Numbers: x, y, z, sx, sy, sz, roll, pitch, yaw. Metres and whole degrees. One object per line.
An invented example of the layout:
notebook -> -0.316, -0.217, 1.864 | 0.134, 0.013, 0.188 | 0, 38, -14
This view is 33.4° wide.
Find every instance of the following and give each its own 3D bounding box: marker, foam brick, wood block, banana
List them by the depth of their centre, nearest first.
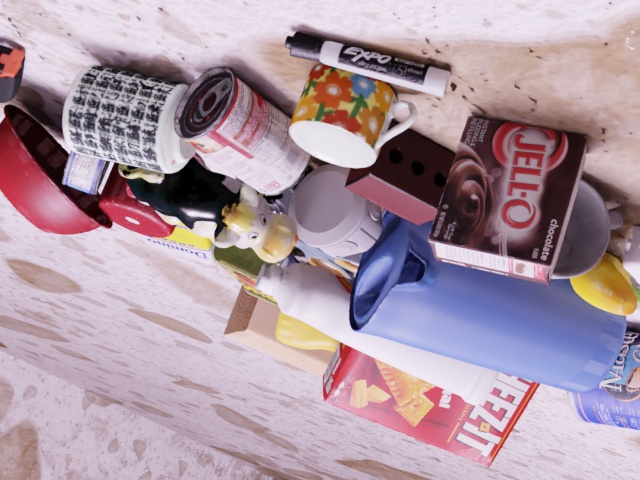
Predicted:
marker -> 0.033, -0.127, 0.762 | 0.121, 0.020, 0.020 | 17, 162, 9
foam brick -> 0.069, -0.054, 0.878 | 0.078, 0.053, 0.051 | 25, 161, -18
banana -> 0.241, 0.032, 0.897 | 0.070, 0.037, 0.197 | 24, -171, 19
wood block -> -0.008, 0.120, 1.395 | 0.206, 0.091, 0.090 | 26, 162, -19

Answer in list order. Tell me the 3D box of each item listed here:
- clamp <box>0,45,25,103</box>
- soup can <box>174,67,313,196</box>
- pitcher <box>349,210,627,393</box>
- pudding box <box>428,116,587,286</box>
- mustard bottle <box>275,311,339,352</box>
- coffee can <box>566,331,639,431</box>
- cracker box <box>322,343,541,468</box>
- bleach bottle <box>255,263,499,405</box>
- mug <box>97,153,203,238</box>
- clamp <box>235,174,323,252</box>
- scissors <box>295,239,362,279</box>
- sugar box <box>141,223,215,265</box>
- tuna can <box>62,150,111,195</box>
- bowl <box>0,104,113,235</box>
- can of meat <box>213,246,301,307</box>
clamp -> -0.348, -0.158, 1.033 | 0.210, 0.036, 0.164 | 5, 158, 35
soup can -> -0.062, -0.089, 0.890 | 0.069, 0.068, 0.102 | 0, 154, 46
pitcher -> 0.155, 0.058, 1.012 | 0.242, 0.149, 0.145 | 20, 130, -12
pudding box -> 0.138, -0.031, 0.779 | 0.090, 0.113, 0.039 | 12, 158, 19
mustard bottle -> 0.050, 0.101, 1.271 | 0.192, 0.096, 0.058 | 15, 170, 12
coffee can -> 0.340, 0.147, 1.097 | 0.141, 0.102, 0.102 | 3, 155, 41
cracker box -> 0.131, 0.143, 1.199 | 0.213, 0.164, 0.072 | 23, -159, -8
bleach bottle -> 0.055, 0.084, 1.082 | 0.250, 0.068, 0.102 | 21, -162, -10
mug -> -0.173, -0.058, 1.068 | 0.093, 0.081, 0.117 | 19, 162, 2
clamp -> -0.034, -0.040, 1.044 | 0.120, 0.039, 0.171 | 19, 162, 2
scissors -> -0.008, 0.001, 1.175 | 0.096, 0.016, 0.201 | 3, 156, 36
sugar box -> -0.163, -0.024, 1.213 | 0.093, 0.048, 0.176 | 17, 161, 6
tuna can -> -0.216, -0.088, 1.021 | 0.033, 0.086, 0.086 | 21, 162, -9
bowl -> -0.283, -0.059, 1.086 | 0.162, 0.055, 0.162 | 51, -177, -4
can of meat -> -0.064, 0.032, 1.236 | 0.102, 0.057, 0.083 | 21, 164, 38
